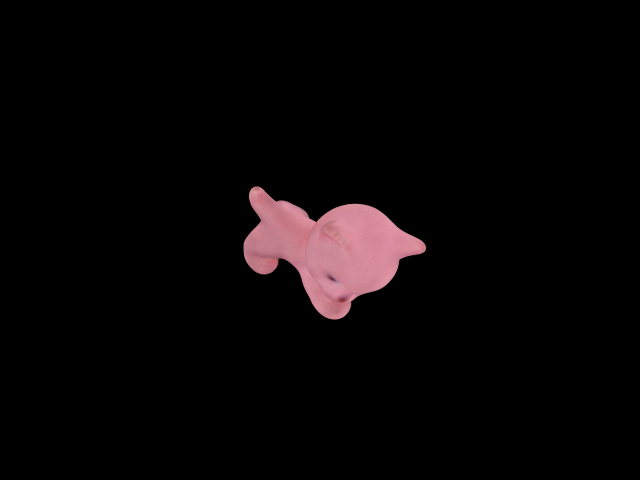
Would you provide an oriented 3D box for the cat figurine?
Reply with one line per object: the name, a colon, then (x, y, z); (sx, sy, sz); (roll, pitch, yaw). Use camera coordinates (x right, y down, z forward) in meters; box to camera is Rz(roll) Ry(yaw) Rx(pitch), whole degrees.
cat figurine: (0.004, 0.001, 0.400); (0.127, 0.118, 0.067); (30, 71, 12)
